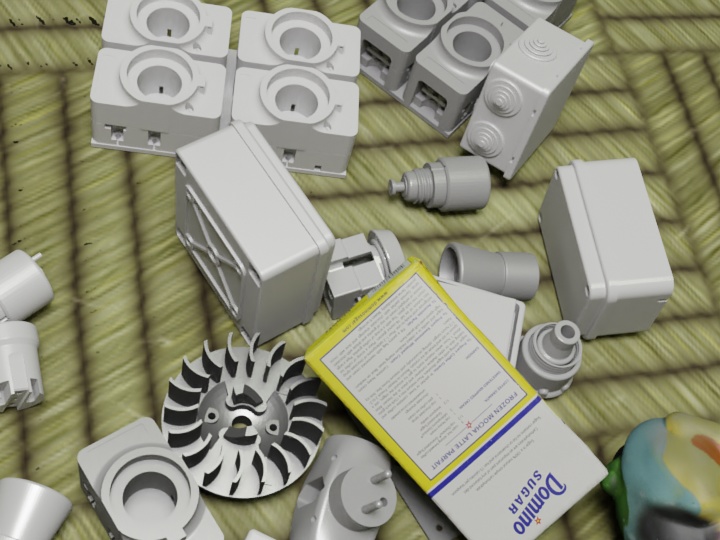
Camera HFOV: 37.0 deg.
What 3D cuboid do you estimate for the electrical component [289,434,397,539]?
[{"bbox_3d":[-0.004,0.138,0.641,0.043,0.079,0.077,29,57,-15],"label":"electrical component"}]

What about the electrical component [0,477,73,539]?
[{"bbox_3d":[-0.195,0.152,0.611,0.045,0.045,0.055,18,59,-2],"label":"electrical component"}]

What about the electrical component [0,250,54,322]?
[{"bbox_3d":[-0.232,0.020,0.681,0.078,0.040,0.040,-38,74,-27],"label":"electrical component"}]

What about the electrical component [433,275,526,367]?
[{"bbox_3d":[0.056,0.044,0.717,0.096,0.061,0.061,17,59,-2],"label":"electrical component"}]

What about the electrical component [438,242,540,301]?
[{"bbox_3d":[0.093,0.004,0.761,0.065,0.044,0.044,3,60,-16],"label":"electrical component"}]

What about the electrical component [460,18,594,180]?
[{"bbox_3d":[0.124,-0.131,0.809,0.048,0.099,0.099,32,48,12],"label":"electrical component"}]

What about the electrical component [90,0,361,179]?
[{"bbox_3d":[-0.096,-0.139,0.790,0.186,0.060,0.105,6,60,-9],"label":"electrical component"}]

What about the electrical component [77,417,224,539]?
[{"bbox_3d":[-0.123,0.138,0.628,0.050,0.055,0.089,-27,69,-24],"label":"electrical component"}]

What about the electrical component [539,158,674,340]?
[{"bbox_3d":[0.171,-0.015,0.764,0.057,0.078,0.113,-5,62,-6],"label":"electrical component"}]

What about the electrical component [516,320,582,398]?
[{"bbox_3d":[0.130,0.055,0.726,0.048,0.062,0.048,5,60,-9],"label":"electrical component"}]

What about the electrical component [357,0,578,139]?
[{"bbox_3d":[0.091,-0.207,0.869,0.105,0.060,0.186,39,60,11],"label":"electrical component"}]

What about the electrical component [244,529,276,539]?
[{"bbox_3d":[-0.045,0.199,0.616,0.077,0.047,0.065,26,58,0],"label":"electrical component"}]

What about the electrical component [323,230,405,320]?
[{"bbox_3d":[0.000,0.000,0.741,0.055,0.048,0.066,-17,65,-12],"label":"electrical component"}]

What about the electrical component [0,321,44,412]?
[{"bbox_3d":[-0.216,0.060,0.663,0.040,0.040,0.046,-11,69,-18],"label":"electrical component"}]

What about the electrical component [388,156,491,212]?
[{"bbox_3d":[0.060,-0.063,0.791,0.078,0.040,0.040,-4,62,-14],"label":"electrical component"}]

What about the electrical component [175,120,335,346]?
[{"bbox_3d":[-0.072,-0.022,0.700,0.056,0.108,0.108,-28,70,-22],"label":"electrical component"}]
